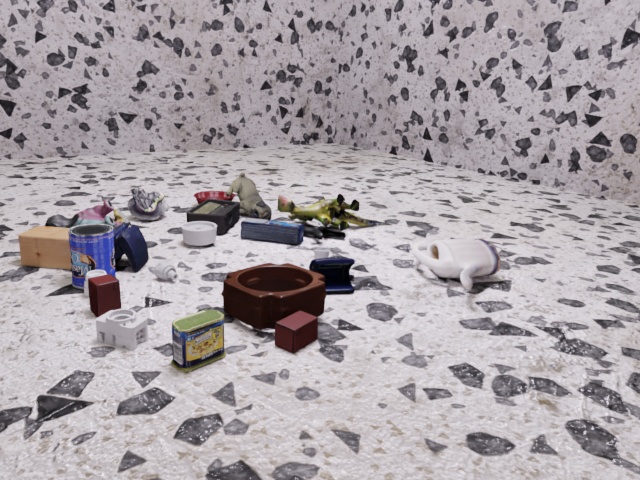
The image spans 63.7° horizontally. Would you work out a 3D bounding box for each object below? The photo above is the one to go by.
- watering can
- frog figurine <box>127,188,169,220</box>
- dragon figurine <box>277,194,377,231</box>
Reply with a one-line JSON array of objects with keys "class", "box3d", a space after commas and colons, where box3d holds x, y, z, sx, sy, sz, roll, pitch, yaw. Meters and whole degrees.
[{"class": "watering can", "box3d": [0.391, 0.064, 1.402, 0.224, 0.103, 0.352, -1, 17, -15]}, {"class": "frog figurine", "box3d": [-0.621, -0.116, 1.871, 0.138, 0.124, 0.157, -11, -16, -16]}, {"class": "dragon figurine", "box3d": [0.006, -0.092, 1.829, 0.243, 0.123, 0.407, 3, -9, 38]}]
